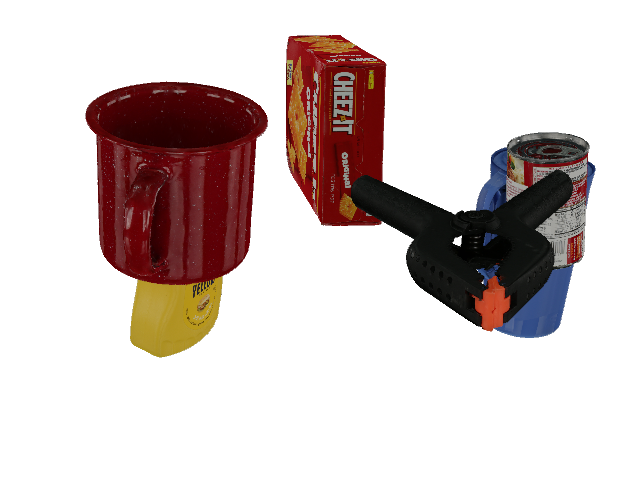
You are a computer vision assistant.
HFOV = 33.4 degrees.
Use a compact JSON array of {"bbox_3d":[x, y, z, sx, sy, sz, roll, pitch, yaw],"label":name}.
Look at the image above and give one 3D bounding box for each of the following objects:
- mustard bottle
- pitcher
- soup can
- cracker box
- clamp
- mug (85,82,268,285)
[{"bbox_3d":[-0.113,-0.001,0.890,0.058,0.192,0.096,25,34,22],"label":"mustard bottle"},{"bbox_3d":[0.272,0.005,1.416,0.149,0.243,0.145,5,24,4],"label":"pitcher"},{"bbox_3d":[0.194,-0.034,0.915,0.068,0.102,0.068,-4,24,2],"label":"soup can"},{"bbox_3d":[0.011,-0.123,1.132,0.072,0.164,0.214,-3,19,-9],"label":"cracker box"},{"bbox_3d":[0.094,-0.003,0.725,0.164,0.036,0.210,0,25,9],"label":"clamp"},{"bbox_3d":[-0.078,-0.024,0.555,0.093,0.081,0.117,7,29,4],"label":"mug"}]
